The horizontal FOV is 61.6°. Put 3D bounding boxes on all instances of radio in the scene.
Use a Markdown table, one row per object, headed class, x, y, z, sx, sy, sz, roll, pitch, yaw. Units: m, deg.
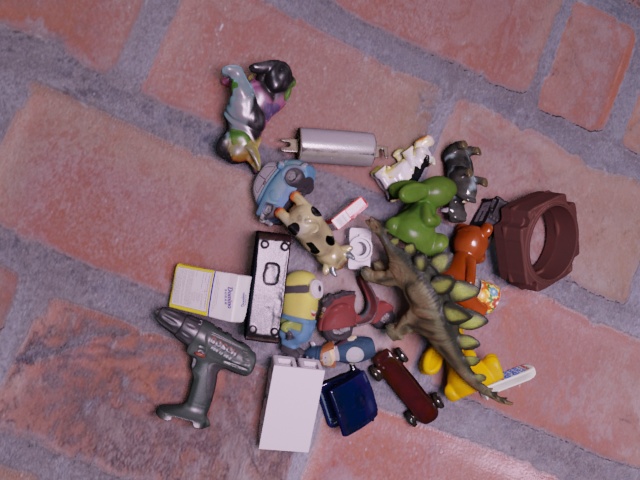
| class | x | y | z | sx | sy | sz | roll | pitch | yaw |
| --- | --- | --- | --- | --- | --- | --- | --- | --- | --- |
| radio | -0.110 | 0.095 | 1.111 | 0.073 | 0.131 | 0.229 | 6 | 87 | -9 |

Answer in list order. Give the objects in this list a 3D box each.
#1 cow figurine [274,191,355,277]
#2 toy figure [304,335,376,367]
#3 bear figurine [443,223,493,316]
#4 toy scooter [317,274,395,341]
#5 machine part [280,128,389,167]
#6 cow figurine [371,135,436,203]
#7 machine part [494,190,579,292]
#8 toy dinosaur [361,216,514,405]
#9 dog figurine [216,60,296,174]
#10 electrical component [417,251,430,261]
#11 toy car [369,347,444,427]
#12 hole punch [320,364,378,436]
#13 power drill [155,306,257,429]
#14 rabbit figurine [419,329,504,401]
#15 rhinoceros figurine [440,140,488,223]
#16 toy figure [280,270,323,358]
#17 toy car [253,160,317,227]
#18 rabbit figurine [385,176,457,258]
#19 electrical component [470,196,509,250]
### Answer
| class | x | y | z | sx | sy | sz | roll | pitch | yaw |
| --- | --- | --- | --- | --- | --- | --- | --- | --- | --- |
| cow figurine | -0.002 | -0.003 | 1.124 | 0.085 | 0.194 | 0.127 | -42 | 52 | -4 |
| toy figure | 0.042 | 0.245 | 1.176 | 0.154 | 0.058 | 0.064 | -8 | 77 | -10 |
| bear figurine | 0.329 | 0.062 | 1.203 | 0.131 | 0.120 | 0.196 | 46 | 64 | -25 |
| toy scooter | 0.074 | 0.140 | 1.174 | 0.184 | 0.075 | 0.135 | -10 | 92 | -20 |
| machine part | 0.033 | -0.203 | 1.178 | 0.243 | 0.079 | 0.079 | 1 | 88 | -11 |
| cow figurine | 0.204 | -0.162 | 1.216 | 0.167 | 0.068 | 0.098 | -37 | 101 | -7 |
| machine part | 0.499 | 0.001 | 1.225 | 0.201 | 0.087 | 0.200 | -22 | 109 | -26 |
| toy dinosaur | 0.232 | 0.148 | 1.113 | 0.105 | 0.199 | 0.471 | -36 | 98 | -49 |
| dog figurine | -0.132 | -0.253 | 1.133 | 0.192 | 0.108 | 0.219 | -11 | 95 | -15 |
| electrical component | 0.243 | 0.062 | 1.241 | 0.063 | 0.021 | 0.094 | 2 | 89 | -12 |
| toy car | 0.193 | 0.326 | 1.207 | 0.089 | 0.053 | 0.202 | -38 | 95 | 9 |
| hole punch | 0.066 | 0.349 | 1.164 | 0.116 | 0.092 | 0.142 | -19 | 89 | -15 |
| power drill | -0.262 | 0.266 | 1.102 | 0.232 | 0.086 | 0.207 | 24 | 77 | -17 |
| rabbit figurine | 0.303 | 0.265 | 1.215 | 0.162 | 0.122 | 0.173 | -21 | 76 | -1 |
| rhinoceros figurine | 0.313 | -0.134 | 1.220 | 0.073 | 0.112 | 0.190 | 14 | 69 | -39 |
| toy figure | -0.048 | 0.154 | 1.149 | 0.089 | 0.082 | 0.180 | 16 | 88 | -9 |
| toy car | -0.087 | -0.112 | 1.146 | 0.103 | 0.109 | 0.161 | 40 | 95 | 17 |
| rabbit figurine | 0.220 | -0.071 | 1.171 | 0.159 | 0.121 | 0.170 | 31 | 92 | -18 |
| electrical component | 0.389 | -0.039 | 1.249 | 0.048 | 0.075 | 0.119 | 30 | 85 | -11 |
